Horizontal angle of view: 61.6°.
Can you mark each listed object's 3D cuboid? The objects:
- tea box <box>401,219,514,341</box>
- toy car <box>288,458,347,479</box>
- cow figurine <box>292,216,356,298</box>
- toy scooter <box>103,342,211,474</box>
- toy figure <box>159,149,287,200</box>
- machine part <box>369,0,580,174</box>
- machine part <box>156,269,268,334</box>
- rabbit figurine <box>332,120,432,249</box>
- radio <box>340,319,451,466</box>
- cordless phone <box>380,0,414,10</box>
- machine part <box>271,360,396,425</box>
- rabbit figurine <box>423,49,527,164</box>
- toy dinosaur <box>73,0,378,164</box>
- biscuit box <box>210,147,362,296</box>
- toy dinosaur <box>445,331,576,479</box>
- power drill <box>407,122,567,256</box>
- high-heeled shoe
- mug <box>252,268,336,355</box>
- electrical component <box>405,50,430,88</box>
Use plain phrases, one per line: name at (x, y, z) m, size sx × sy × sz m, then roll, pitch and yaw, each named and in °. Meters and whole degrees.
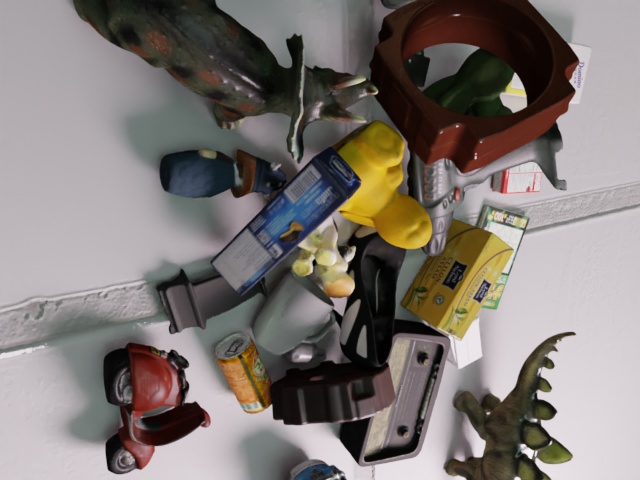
tea box at (0.217, 0.061, 0.857) m, size 0.068 × 0.098 × 0.169 m, roll 32°, pitch 88°, yaw -32°
toy car at (-0.010, 0.400, 0.838) m, size 0.109 × 0.103 × 0.161 m, roll -17°, pitch 123°, yaw -20°
cow figurine at (-0.003, -0.001, 0.734) m, size 0.068 × 0.098 × 0.167 m, roll -17°, pitch 122°, yaw 26°
toy scooter at (-0.206, 0.210, 0.693) m, size 0.135 × 0.075 × 0.183 m, roll -4°, pitch 110°, yaw -27°
toy figure at (-0.114, -0.082, 0.659) m, size 0.154 × 0.064 × 0.058 m, roll -3°, pitch 69°, yaw -32°
machine part at (0.175, -0.194, 0.636) m, size 0.201 × 0.201 × 0.087 m, roll -29°, pitch 161°, yaw -10°
machine part at (-0.138, 0.069, 0.706) m, size 0.139 × 0.039 × 0.084 m, roll -18°, pitch 108°, yaw -21°
rabbit figurine at (0.070, -0.054, 0.709) m, size 0.173 × 0.162 × 0.122 m, roll 43°, pitch 82°, yaw -8°
radio at (0.123, 0.245, 0.878) m, size 0.131 × 0.073 × 0.229 m, roll 8°, pitch 102°, yaw -29°
cordless phone at (0.168, -0.342, 0.654) m, size 0.146 × 0.184 × 0.088 m, roll -12°, pitch 106°, yaw -24°
machine part at (0.019, 0.209, 0.754) m, size 0.179 × 0.179 × 0.056 m, roll -6°, pitch 86°, yaw -26°
rabbit figurine at (0.224, -0.196, 0.772) m, size 0.159 × 0.121 × 0.170 m, roll -9°, pitch 127°, yaw -3°
toy dinosaur at (-0.122, -0.203, 0.540) m, size 0.404 × 0.192 × 0.131 m, roll 26°, pitch 91°, yaw -33°
biscuit box at (-0.042, -0.019, 0.631) m, size 0.059 × 0.063 × 0.202 m, roll 48°, pitch 119°, yaw -2°
toy dinosaur at (0.341, 0.350, 0.955) m, size 0.105 × 0.199 × 0.470 m, roll -6°, pitch 110°, yaw -30°
power drill at (0.222, -0.086, 0.741) m, size 0.207 × 0.086 × 0.231 m, roll -9°, pitch 127°, yaw 16°
high-heeled shoe at (0.096, 0.055, 0.762) m, size 0.086 × 0.145 × 0.248 m, roll 28°, pitch 93°, yaw -33°
mug at (-0.037, 0.110, 0.754) m, size 0.107 × 0.081 × 0.109 m, roll -48°, pitch 127°, yaw 5°
electrical component at (0.120, -0.239, 0.753) m, size 0.063 × 0.021 × 0.094 m, roll 1°, pitch 112°, yaw -28°
